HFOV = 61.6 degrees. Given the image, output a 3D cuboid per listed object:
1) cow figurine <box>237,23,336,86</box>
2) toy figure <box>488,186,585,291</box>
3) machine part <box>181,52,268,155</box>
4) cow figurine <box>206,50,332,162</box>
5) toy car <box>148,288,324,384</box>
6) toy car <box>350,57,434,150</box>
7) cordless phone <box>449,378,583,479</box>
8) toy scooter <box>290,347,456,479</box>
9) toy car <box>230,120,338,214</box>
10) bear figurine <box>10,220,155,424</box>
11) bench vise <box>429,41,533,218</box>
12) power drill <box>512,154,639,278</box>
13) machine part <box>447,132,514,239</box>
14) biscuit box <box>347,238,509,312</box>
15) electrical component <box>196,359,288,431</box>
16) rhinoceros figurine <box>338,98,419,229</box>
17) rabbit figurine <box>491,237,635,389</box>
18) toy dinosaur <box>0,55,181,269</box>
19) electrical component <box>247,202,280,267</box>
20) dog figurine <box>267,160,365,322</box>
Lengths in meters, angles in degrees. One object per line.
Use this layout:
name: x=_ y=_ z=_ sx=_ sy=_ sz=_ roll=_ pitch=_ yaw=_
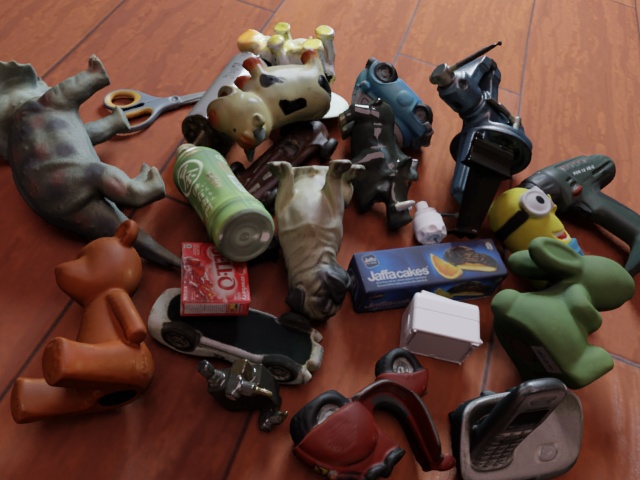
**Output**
cow figurine: x=-0.055 y=-0.308 z=0.907 sx=0.168 sy=0.098 sz=0.068 roll=12 pitch=55 yaw=21
toy figure: x=0.301 y=0.011 z=0.732 sx=0.180 sy=0.089 sz=0.082 roll=61 pitch=20 yaw=1
machine part: x=-0.138 y=-0.208 z=0.815 sx=0.079 sy=0.079 sz=0.243 roll=22 pitch=54 yaw=4
cow figurine: x=-0.068 y=-0.188 z=0.754 sx=0.195 sy=0.085 sz=0.127 roll=-20 pitch=77 yaw=-32
toy car: x=-0.094 y=0.107 z=0.614 sx=0.202 sy=0.056 sz=0.073 roll=18 pitch=47 yaw=0
toy car: x=0.101 y=-0.197 z=0.853 sx=0.103 sy=0.109 sz=0.162 roll=-38 pitch=79 yaw=-4
cordless phone: x=0.220 y=0.178 z=0.546 sx=0.147 sy=0.184 sz=0.089 roll=-2 pitch=51 yaw=-12
toy scooter: x=0.066 y=0.204 z=0.566 sx=0.184 sy=0.075 sz=0.135 roll=-24 pitch=64 yaw=-31
toy car: x=-0.055 y=-0.117 z=0.785 sx=0.089 sy=0.053 sz=0.202 roll=36 pitch=55 yaw=11
bear figurine: x=-0.240 y=0.073 z=0.557 sx=0.132 sy=0.120 sz=0.196 roll=12 pitch=49 yaw=-48
bench vise: x=0.231 y=-0.143 z=0.791 sx=0.129 sy=0.223 sz=0.240 roll=-1 pitch=60 yaw=41
power drill: x=0.407 y=-0.035 z=0.810 sx=0.232 sy=0.085 sz=0.207 roll=-29 pitch=57 yaw=-31
machine part: x=0.212 y=-0.066 z=0.718 sx=0.084 sy=0.039 sz=0.138 roll=22 pitch=89 yaw=-26
biscuit box: x=0.137 y=0.046 z=0.700 sx=0.203 sy=0.059 sz=0.063 roll=-6 pitch=57 yaw=-15
electrical component: x=-0.075 y=0.160 z=0.557 sx=0.078 sy=0.102 sz=0.045 roll=-8 pitch=47 yaw=10
rhinoceros figurine: x=0.085 y=-0.108 z=0.774 sx=0.112 sy=0.073 sz=0.190 roll=-11 pitch=80 yaw=2
rabbit figurine: x=0.293 y=0.074 z=0.650 sx=0.170 sy=0.121 sz=0.159 roll=-34 pitch=78 yaw=-17
toy dinosaur: x=-0.318 y=-0.093 z=0.680 sx=0.192 sy=0.131 sz=0.405 roll=-26 pitch=67 yaw=-13
electrical component: x=-0.118 y=0.002 z=0.689 sx=0.119 sy=0.047 sz=0.075 roll=-12 pitch=58 yaw=-21
dog figurine: x=-0.005 y=-0.002 z=0.692 sx=0.121 sy=0.172 sz=0.190 roll=0 pitch=95 yaw=17
